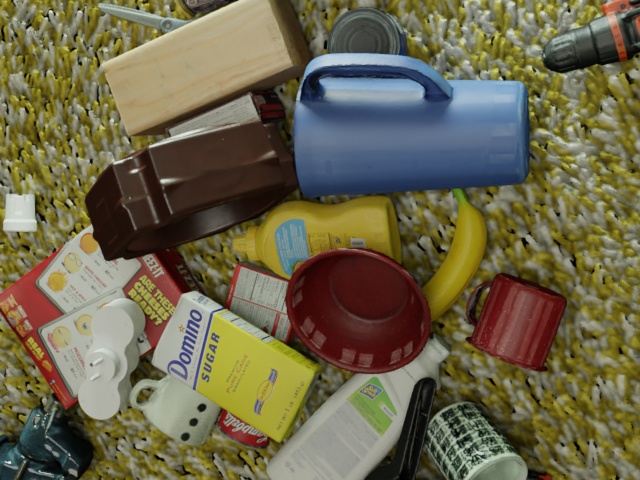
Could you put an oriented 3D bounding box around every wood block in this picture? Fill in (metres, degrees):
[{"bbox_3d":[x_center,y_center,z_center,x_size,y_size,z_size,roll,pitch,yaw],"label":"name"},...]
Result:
[{"bbox_3d":[-0.123,-0.194,1.190,0.206,0.090,0.090,-20,92,18],"label":"wood block"}]

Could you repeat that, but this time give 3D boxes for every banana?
[{"bbox_3d":[0.133,0.039,1.188,0.070,0.037,0.198,36,104,30],"label":"banana"}]

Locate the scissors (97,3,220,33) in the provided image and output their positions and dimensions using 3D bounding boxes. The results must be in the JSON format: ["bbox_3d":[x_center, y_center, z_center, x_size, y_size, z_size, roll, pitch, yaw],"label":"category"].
[{"bbox_3d":[-0.170,-0.232,1.256,0.202,0.016,0.096,2,97,16],"label":"scissors"}]

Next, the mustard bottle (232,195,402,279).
[{"bbox_3d":[-0.008,0.001,1.207,0.192,0.058,0.096,-2,122,18],"label":"mustard bottle"}]

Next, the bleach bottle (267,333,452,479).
[{"bbox_3d":[0.057,0.207,1.214,0.102,0.068,0.251,46,103,5],"label":"bleach bottle"}]

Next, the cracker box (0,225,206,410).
[{"bbox_3d":[-0.261,0.077,1.288,0.214,0.072,0.164,-35,88,16],"label":"cracker box"}]

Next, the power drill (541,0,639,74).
[{"bbox_3d":[0.299,-0.277,1.092,0.184,0.057,0.187,-16,94,14],"label":"power drill"}]

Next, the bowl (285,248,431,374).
[{"bbox_3d":[0.046,0.066,1.160,0.162,0.055,0.162,9,122,14],"label":"bowl"}]

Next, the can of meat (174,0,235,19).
[{"bbox_3d":[-0.125,-0.313,1.206,0.084,0.057,0.102,-16,78,15],"label":"can of meat"}]

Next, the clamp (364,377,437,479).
[{"bbox_3d":[0.090,0.261,1.152,0.210,0.036,0.164,-49,41,33],"label":"clamp"}]

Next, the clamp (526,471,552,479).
[{"bbox_3d":[0.185,0.313,1.199,0.172,0.039,0.120,-19,97,24],"label":"clamp"}]

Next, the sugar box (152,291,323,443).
[{"bbox_3d":[-0.094,0.139,1.187,0.176,0.048,0.093,28,101,11],"label":"sugar box"}]

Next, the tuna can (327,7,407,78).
[{"bbox_3d":[0.052,-0.215,1.183,0.086,0.033,0.086,2,96,16],"label":"tuna can"}]

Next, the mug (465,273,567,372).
[{"bbox_3d":[0.206,0.082,1.149,0.117,0.093,0.081,27,100,49],"label":"mug"}]

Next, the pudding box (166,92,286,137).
[{"bbox_3d":[-0.105,-0.132,1.208,0.114,0.090,0.039,-23,90,18],"label":"pudding box"}]

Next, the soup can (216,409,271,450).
[{"bbox_3d":[-0.070,0.183,1.245,0.068,0.068,0.102,27,102,12],"label":"soup can"}]

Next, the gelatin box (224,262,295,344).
[{"bbox_3d":[-0.064,0.073,1.251,0.089,0.030,0.073,18,99,14],"label":"gelatin box"}]

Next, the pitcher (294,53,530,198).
[{"bbox_3d":[0.096,-0.118,1.127,0.243,0.149,0.145,0,91,13],"label":"pitcher"}]
